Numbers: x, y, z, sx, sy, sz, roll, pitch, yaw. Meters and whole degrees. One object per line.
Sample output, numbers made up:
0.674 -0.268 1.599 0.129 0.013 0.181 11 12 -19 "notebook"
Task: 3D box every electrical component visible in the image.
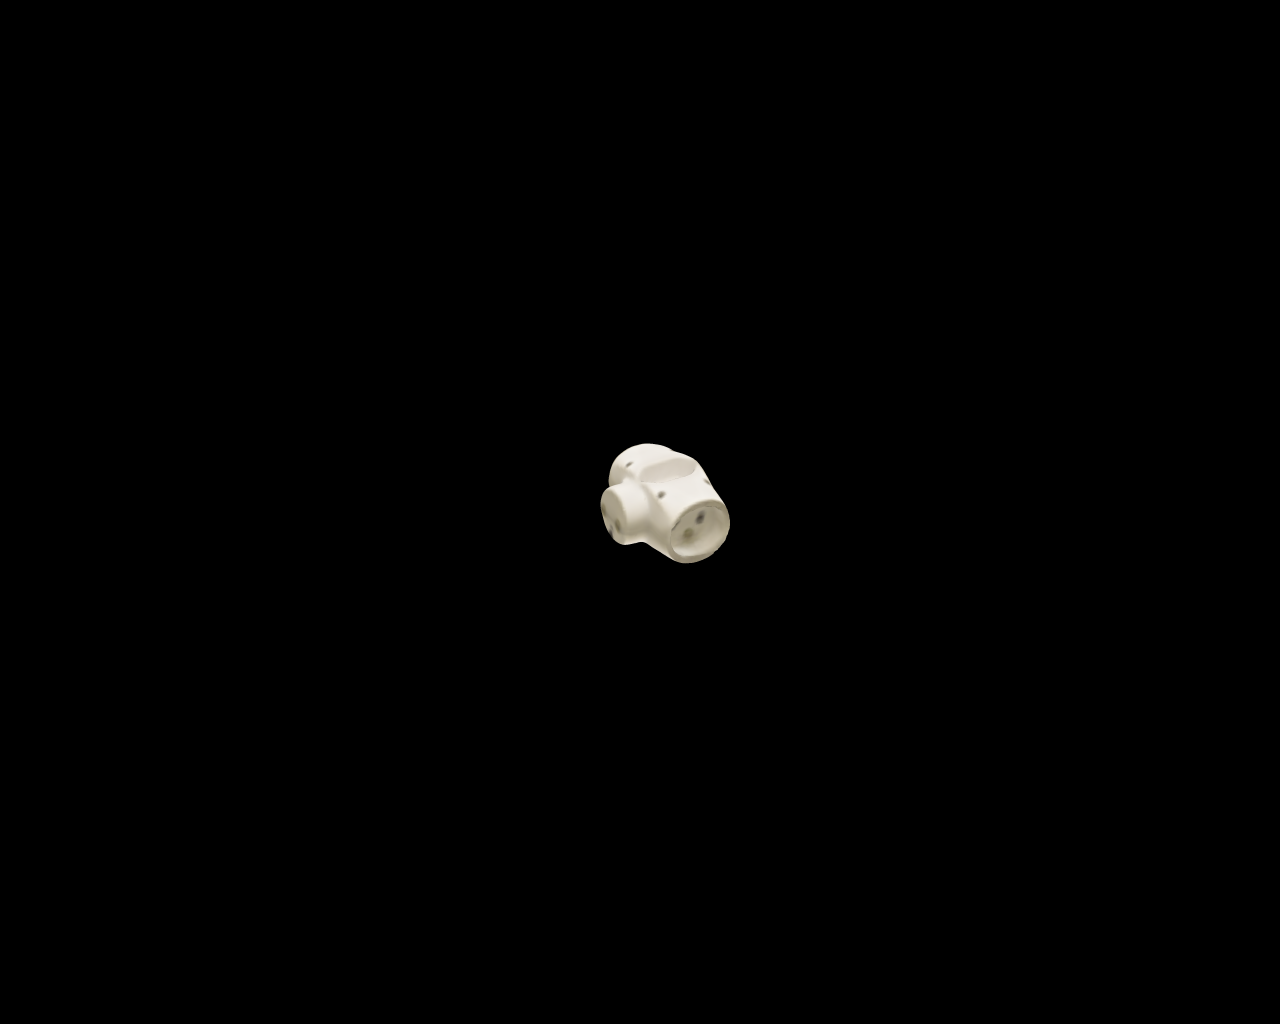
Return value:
0.001 -0.003 0.650 0.079 0.043 0.077 -16 37 -22 "electrical component"
